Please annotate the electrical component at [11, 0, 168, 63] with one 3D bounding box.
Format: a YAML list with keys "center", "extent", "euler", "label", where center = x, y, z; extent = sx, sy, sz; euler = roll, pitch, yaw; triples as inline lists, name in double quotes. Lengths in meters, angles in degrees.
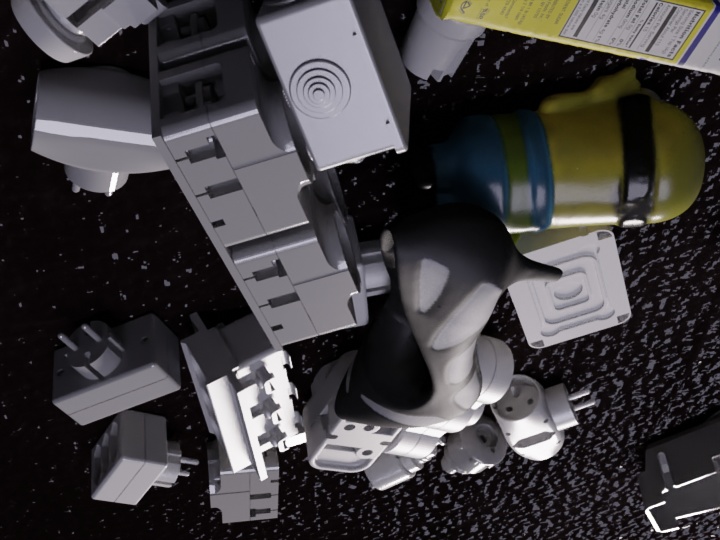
- center: [-0.138, -0.136, 0.533]
  extent: [0.055, 0.048, 0.066]
  euler: [-34, 136, 15]
  label: "electrical component"

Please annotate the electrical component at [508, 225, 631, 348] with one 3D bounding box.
- center: [0.136, -0.006, 0.739]
  extent: [0.078, 0.057, 0.113]
  euler: [-18, 140, 9]
  label: "electrical component"

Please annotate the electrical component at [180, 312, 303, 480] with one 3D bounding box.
- center: [-0.085, 0.089, 0.796]
  extent: [0.063, 0.078, 0.121]
  euler: [-26, 143, -16]
  label: "electrical component"

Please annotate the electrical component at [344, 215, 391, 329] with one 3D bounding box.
- center: [0.000, 0.000, 0.724]
  extent: [0.077, 0.047, 0.065]
  euler: [-10, 141, -3]
  label: "electrical component"

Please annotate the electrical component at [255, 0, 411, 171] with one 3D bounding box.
- center: [-0.011, -0.108, 0.544]
  extent: [0.048, 0.099, 0.099]
  euler: [-16, 118, 13]
  label: "electrical component"

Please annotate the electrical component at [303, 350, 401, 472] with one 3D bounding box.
- center: [-0.005, 0.108, 0.841]
  extent: [0.054, 0.059, 0.095]
  euler: [11, 136, -24]
  label: "electrical component"

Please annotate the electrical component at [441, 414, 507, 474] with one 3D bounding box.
- center: [0.094, 0.157, 0.935]
  extent: [0.048, 0.048, 0.062]
  euler: [13, 141, -26]
  label: "electrical component"

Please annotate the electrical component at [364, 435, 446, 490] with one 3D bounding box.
- center: [0.038, 0.160, 0.927]
  extent: [0.078, 0.040, 0.040]
  euler: [-28, 137, 20]
  label: "electrical component"

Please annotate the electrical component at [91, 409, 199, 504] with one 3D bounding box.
- center: [-0.169, 0.154, 0.869]
  extent: [0.077, 0.047, 0.065]
  euler: [16, 133, -29]
  label: "electrical component"

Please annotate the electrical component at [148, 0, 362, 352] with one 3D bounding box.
- center: [-0.052, -0.054, 0.602]
  extent: [0.060, 0.105, 0.186]
  euler: [-16, 140, 6]
  label: "electrical component"

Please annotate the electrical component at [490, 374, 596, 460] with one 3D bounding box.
- center: [0.158, 0.118, 0.903]
  extent: [0.079, 0.043, 0.077]
  euler: [-22, 139, 13]
  label: "electrical component"

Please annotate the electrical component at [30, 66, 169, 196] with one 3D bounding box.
- center: [-0.146, -0.071, 0.608]
  extent: [0.077, 0.044, 0.079]
  euler: [6, 138, -19]
  label: "electrical component"

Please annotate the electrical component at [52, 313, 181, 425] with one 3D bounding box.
- center: [-0.181, 0.061, 0.755]
  extent: [0.083, 0.047, 0.075]
  euler: [-21, 139, 12]
  label: "electrical component"

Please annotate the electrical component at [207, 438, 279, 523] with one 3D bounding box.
- center: [-0.099, 0.169, 0.899]
  extent: [0.056, 0.050, 0.089]
  euler: [-4, 140, -9]
  label: "electrical component"

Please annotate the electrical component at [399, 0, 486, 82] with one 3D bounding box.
- center: [0.045, -0.131, 0.585]
  extent: [0.040, 0.040, 0.046]
  euler: [6, 143, -19]
  label: "electrical component"

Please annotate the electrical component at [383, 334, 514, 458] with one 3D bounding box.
- center: [0.075, 0.104, 0.859]
  extent: [0.074, 0.052, 0.138]
  euler: [17, 133, -35]
  label: "electrical component"
